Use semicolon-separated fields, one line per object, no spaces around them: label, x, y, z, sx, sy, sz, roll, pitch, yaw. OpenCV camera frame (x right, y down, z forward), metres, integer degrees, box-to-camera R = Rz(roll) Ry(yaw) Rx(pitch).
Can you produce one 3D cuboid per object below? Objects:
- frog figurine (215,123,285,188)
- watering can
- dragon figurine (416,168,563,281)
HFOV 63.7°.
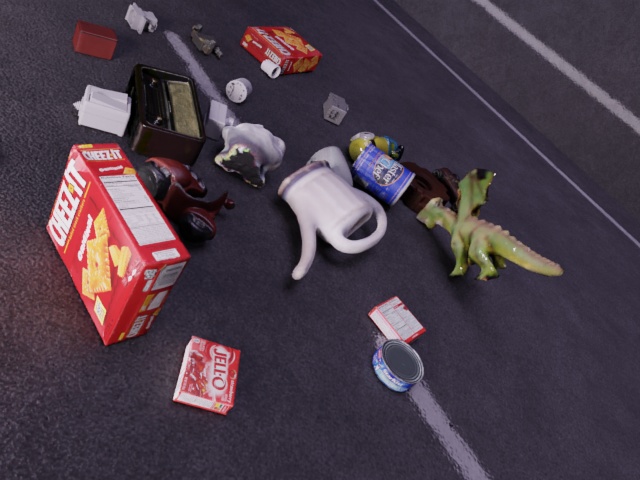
frog figurine;-0.138;-0.209;1.096;0.137;0.119;0.163;14;47;4
watering can;0.003;-0.052;1.033;0.226;0.102;0.352;44;37;16
dragon figurine;0.362;-0.041;1.159;0.123;0.409;0.242;-9;92;-28
